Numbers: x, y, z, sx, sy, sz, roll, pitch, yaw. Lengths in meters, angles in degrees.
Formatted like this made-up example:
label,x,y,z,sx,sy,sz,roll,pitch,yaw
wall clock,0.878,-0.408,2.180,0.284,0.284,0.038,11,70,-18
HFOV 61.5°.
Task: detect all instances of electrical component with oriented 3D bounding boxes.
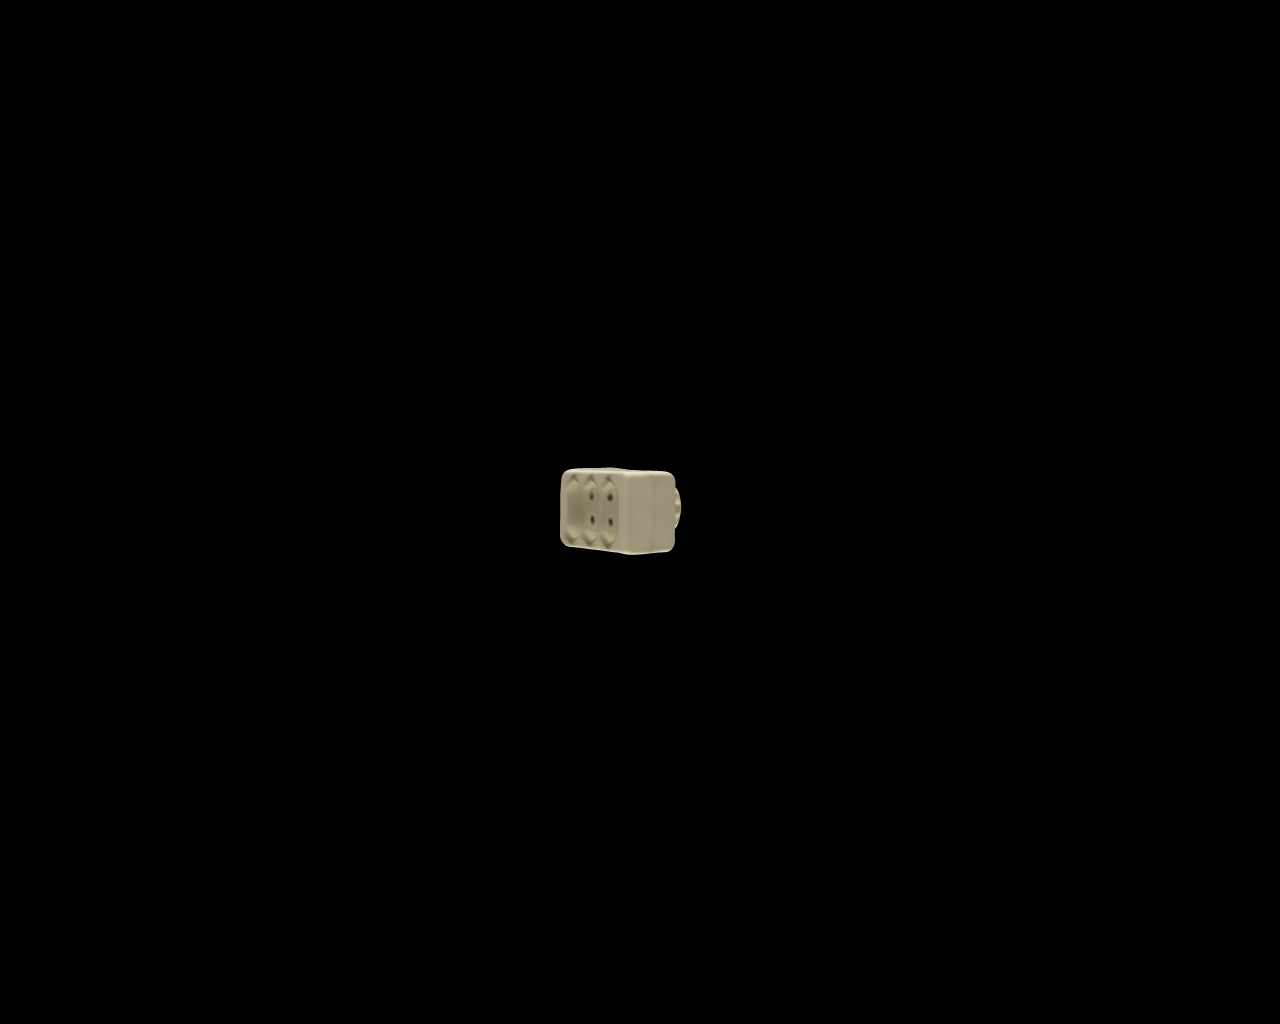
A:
label,x,y,z,sx,sy,sz,roll,pitch,yaw
electrical component,0.001,-0.003,0.650,0.077,0.047,0.066,-4,6,-39
